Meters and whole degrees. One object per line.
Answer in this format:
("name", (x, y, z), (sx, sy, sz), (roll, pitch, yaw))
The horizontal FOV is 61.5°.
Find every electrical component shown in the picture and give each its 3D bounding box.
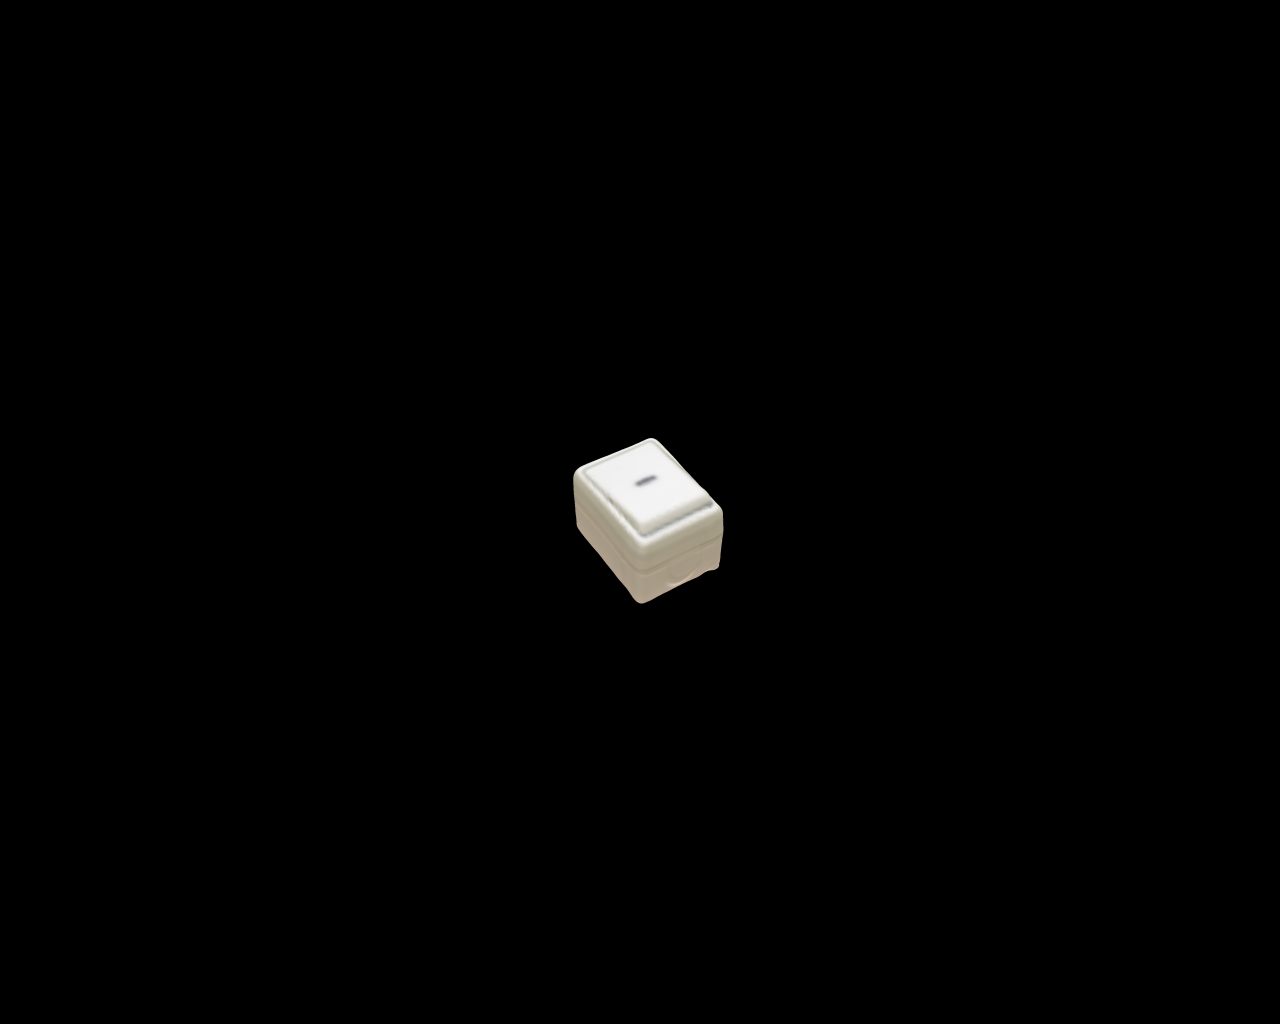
("electrical component", (0.001, -0.003, 0.650), (0.062, 0.061, 0.096), (-24, 50, -22))
